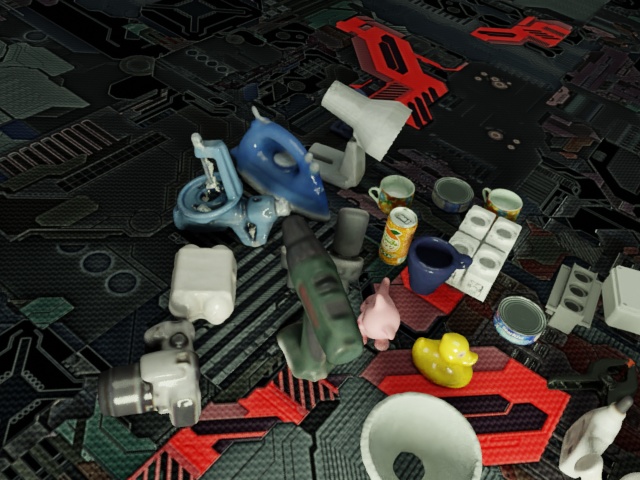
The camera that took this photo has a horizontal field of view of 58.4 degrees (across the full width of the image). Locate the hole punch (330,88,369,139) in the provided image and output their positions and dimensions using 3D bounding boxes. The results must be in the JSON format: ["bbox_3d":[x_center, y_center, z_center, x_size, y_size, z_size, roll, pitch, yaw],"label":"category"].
[{"bbox_3d":[0.092,-0.292,1.348,0.101,0.091,0.109,33,49,20],"label":"hole punch"}]

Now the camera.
[{"bbox_3d":[-0.241,0.188,0.813,0.137,0.101,0.143,-6,48,-16],"label":"camera"}]

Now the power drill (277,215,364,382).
[{"bbox_3d":[-0.013,0.106,0.860,0.076,0.208,0.229,-14,50,-22],"label":"power drill"}]

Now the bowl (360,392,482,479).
[{"bbox_3d":[0.132,0.301,0.791,0.167,0.075,0.167,5,46,-5],"label":"bowl"}]

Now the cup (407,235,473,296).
[{"bbox_3d":[0.207,0.054,1.030,0.118,0.095,0.091,4,46,-7],"label":"cup"}]

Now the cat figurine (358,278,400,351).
[{"bbox_3d":[0.098,0.119,0.931,0.067,0.118,0.128,14,45,4],"label":"cat figurine"}]

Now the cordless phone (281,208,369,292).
[{"bbox_3d":[0.009,0.004,0.979,0.147,0.185,0.094,6,45,-4],"label":"cordless phone"}]

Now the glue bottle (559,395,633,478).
[{"bbox_3d":[0.391,0.267,0.804,0.037,0.173,0.078,26,47,15],"label":"glue bottle"}]

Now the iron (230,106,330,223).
[{"bbox_3d":[-0.064,-0.157,1.152,0.257,0.141,0.119,38,51,24],"label":"iron"}]

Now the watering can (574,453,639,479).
[{"bbox_3d":[0.403,0.344,0.717,0.172,0.194,0.101,18,46,7],"label":"watering can"}]

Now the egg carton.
[{"bbox_3d":[-0.193,0.072,0.956,0.107,0.069,0.150,1,46,-9],"label":"egg carton"}]

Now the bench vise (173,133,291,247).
[{"bbox_3d":[-0.158,-0.097,1.021,0.208,0.220,0.121,-5,47,-15],"label":"bench vise"}]

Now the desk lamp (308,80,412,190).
[{"bbox_3d":[0.069,-0.212,1.180,0.203,0.213,0.118,21,46,10],"label":"desk lamp"}]

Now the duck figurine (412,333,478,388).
[{"bbox_3d":[0.202,0.180,0.914,0.104,0.086,0.078,27,47,15],"label":"duck figurine"}]
